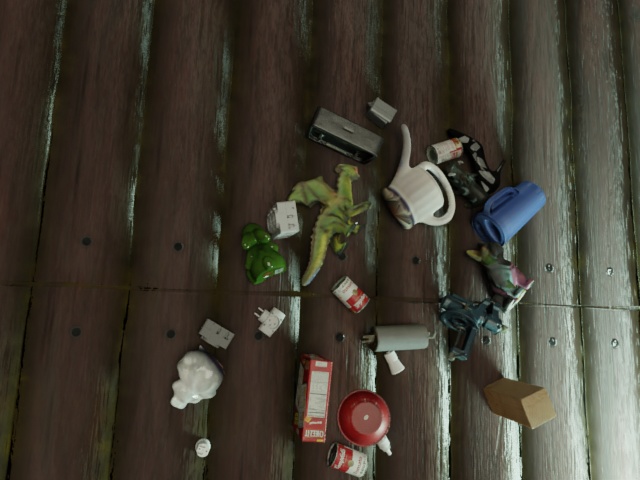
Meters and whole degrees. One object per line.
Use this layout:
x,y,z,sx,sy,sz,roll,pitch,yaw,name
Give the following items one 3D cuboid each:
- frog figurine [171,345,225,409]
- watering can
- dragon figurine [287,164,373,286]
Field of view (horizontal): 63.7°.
-0.346,0.384,1.408,0.162,0.122,0.135,-44,113,-27,frog figurine
0.293,-0.185,1.663,0.226,0.103,0.347,-34,91,-16,watering can
0.005,-0.080,1.596,0.244,0.120,0.415,39,72,13,dragon figurine
